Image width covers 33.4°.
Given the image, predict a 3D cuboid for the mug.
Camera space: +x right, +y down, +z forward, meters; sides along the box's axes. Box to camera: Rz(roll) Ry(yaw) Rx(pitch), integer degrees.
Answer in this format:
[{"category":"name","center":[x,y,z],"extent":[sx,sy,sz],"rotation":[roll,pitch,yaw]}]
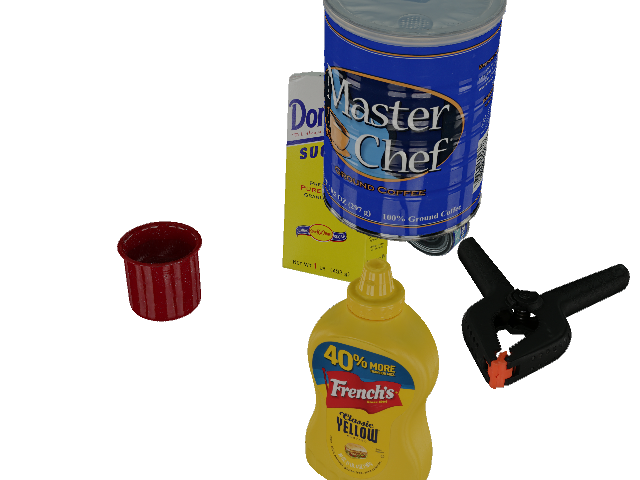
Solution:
[{"category":"mug","center":[-0.185,0.032,1.202],"extent":[0.117,0.081,0.093],"rotation":[25,40,35]}]

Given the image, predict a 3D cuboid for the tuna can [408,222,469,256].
[{"category":"tuna can","center":[0.126,-0.025,1.226],"extent":[0.086,0.086,0.033],"rotation":[0,34,50]}]

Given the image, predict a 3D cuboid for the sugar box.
[{"category":"sugar box","center":[0.015,-0.057,0.937],"extent":[0.093,0.176,0.048],"rotation":[10,17,34]}]

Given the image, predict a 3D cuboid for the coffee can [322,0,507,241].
[{"category":"coffee can","center":[0.052,-0.085,0.638],"extent":[0.103,0.140,0.103],"rotation":[0,40,0]}]

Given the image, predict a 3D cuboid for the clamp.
[{"category":"clamp","center":[0.175,0.060,0.968],"extent":[0.165,0.036,0.209],"rotation":[14,33,25]}]

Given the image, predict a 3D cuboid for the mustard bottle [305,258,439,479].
[{"category":"mustard bottle","center":[0.038,0.098,0.781],"extent":[0.096,0.192,0.058],"rotation":[15,34,22]}]
